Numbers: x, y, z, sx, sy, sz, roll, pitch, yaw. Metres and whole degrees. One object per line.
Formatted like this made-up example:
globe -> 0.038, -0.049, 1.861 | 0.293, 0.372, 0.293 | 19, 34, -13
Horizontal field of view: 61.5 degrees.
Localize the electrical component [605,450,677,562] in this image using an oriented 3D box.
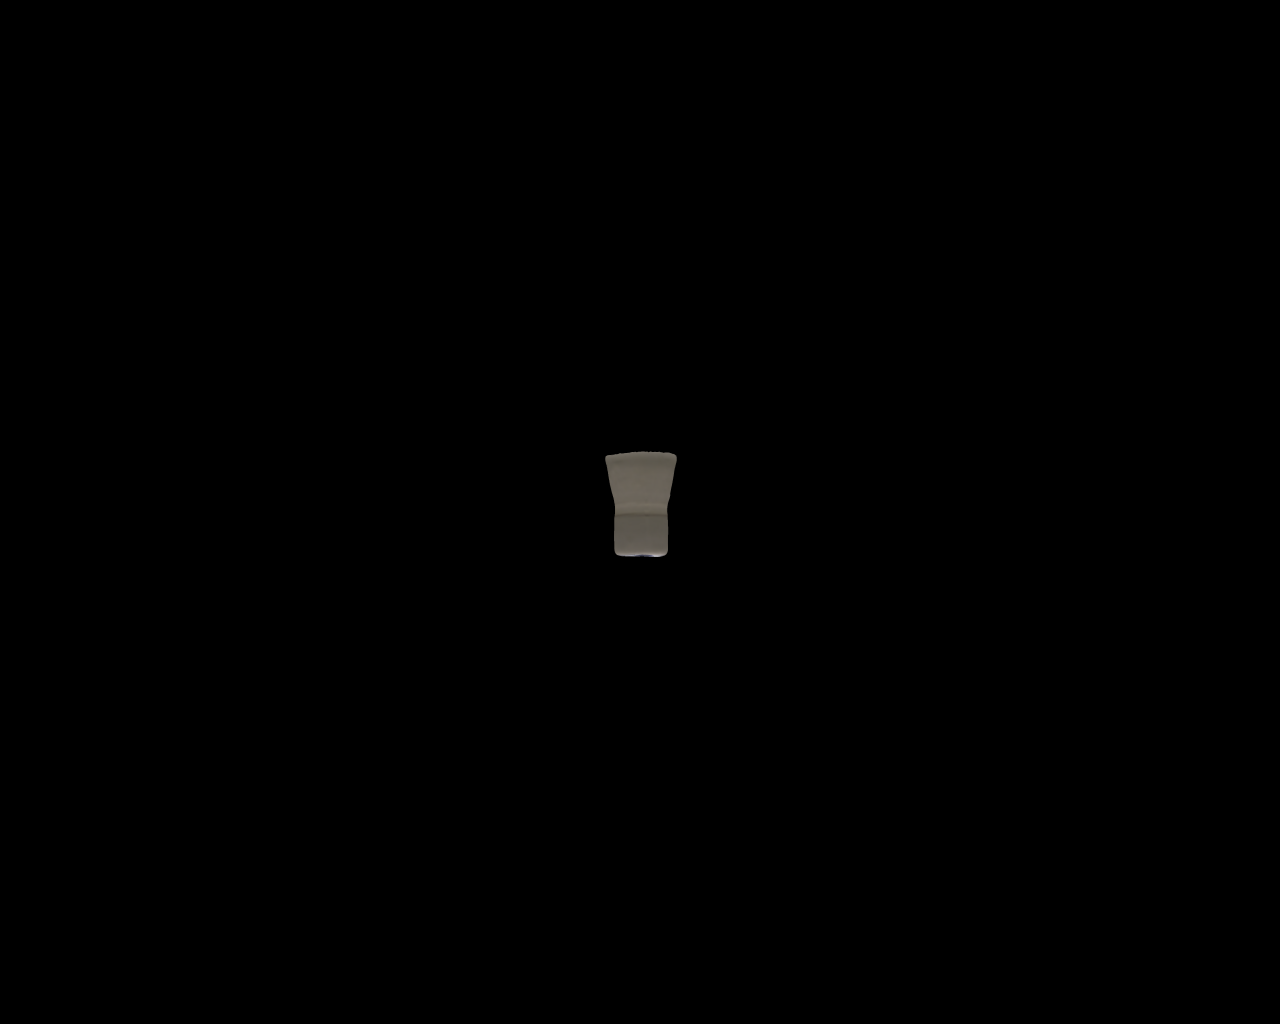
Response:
electrical component -> 0.001, -0.003, 0.650 | 0.044, 0.065, 0.044 | 0, -4, 0
